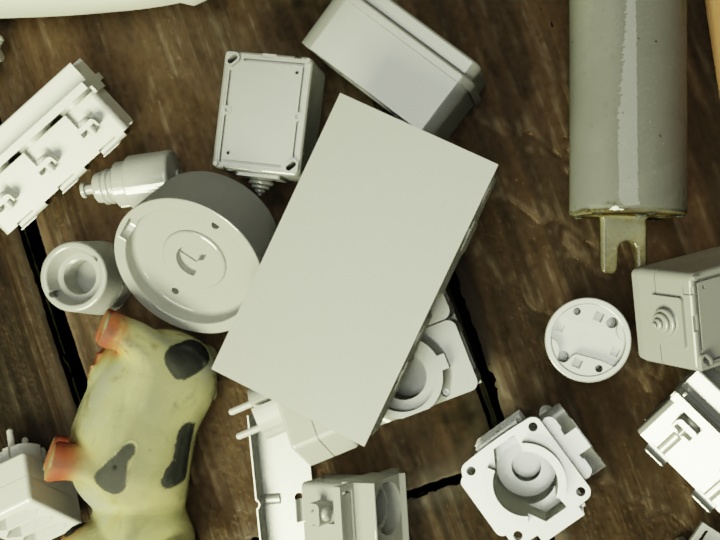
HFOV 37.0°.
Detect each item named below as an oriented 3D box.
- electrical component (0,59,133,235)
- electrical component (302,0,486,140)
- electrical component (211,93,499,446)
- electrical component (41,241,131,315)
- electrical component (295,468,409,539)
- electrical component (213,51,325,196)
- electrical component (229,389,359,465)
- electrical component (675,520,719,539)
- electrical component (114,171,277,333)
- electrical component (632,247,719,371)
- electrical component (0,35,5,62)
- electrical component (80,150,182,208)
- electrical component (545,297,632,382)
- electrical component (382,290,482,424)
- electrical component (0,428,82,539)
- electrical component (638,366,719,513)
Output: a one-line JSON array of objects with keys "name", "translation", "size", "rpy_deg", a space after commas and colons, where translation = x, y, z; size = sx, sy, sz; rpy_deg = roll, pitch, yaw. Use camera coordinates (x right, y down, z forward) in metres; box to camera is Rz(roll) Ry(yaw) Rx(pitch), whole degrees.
[{"name": "electrical component", "translation": [-0.228, -0.087, 0.777], "size": [0.121, 0.078, 0.063], "rpy_deg": [-40, 105, 6]}, {"name": "electrical component", "translation": [0.026, -0.140, 0.731], "size": [0.113, 0.078, 0.057], "rpy_deg": [38, 96, 8]}, {"name": "electrical component", "translation": [0.000, 0.000, 0.676], "size": [0.105, 0.060, 0.186], "rpy_deg": [26, 93, 9]}, {"name": "electrical component", "translation": [-0.198, 0.005, 0.779], "size": [0.055, 0.047, 0.055], "rpy_deg": [0, 89, 9]}, {"name": "electrical component", "translation": [-0.003, 0.202, 0.734], "size": [0.063, 0.079, 0.121], "rpy_deg": [-5, 88, 31]}, {"name": "electrical component", "translation": [-0.062, -0.099, 0.753], "size": [0.062, 0.061, 0.096], "rpy_deg": [7, 90, 9]}, {"name": "electrical component", "translation": [-0.053, 0.092, 0.737], "size": [0.076, 0.047, 0.083], "rpy_deg": [-23, 63, 3]}, {"name": "electrical component", "translation": [0.250, 0.227, 0.693], "size": [0.121, 0.063, 0.078], "rpy_deg": [33, 94, 8]}, {"name": "electrical component", "translation": [-0.108, -0.017, 0.746], "size": [0.108, 0.060, 0.108], "rpy_deg": [9, 125, 13]}, {"name": "electrical component", "translation": [0.215, 0.024, 0.685], "size": [0.096, 0.061, 0.061], "rpy_deg": [-13, 101, -29]}, {"name": "electrical component", "translation": [-0.298, -0.147, 0.801], "size": [0.081, 0.043, 0.043], "rpy_deg": [-41, 83, 6]}, {"name": "electrical component", "translation": [-0.164, -0.063, 0.779], "size": [0.078, 0.040, 0.040], "rpy_deg": [-7, 88, 9]}, {"name": "electrical component", "translation": [0.152, 0.046, 0.722], "size": [0.055, 0.047, 0.055], "rpy_deg": [0, 89, 9]}, {"name": "electrical component", "translation": [0.014, 0.025, 0.737], "size": [0.089, 0.062, 0.150], "rpy_deg": [-22, 85, 8]}, {"name": "electrical component", "translation": [-0.244, 0.151, 0.778], "size": [0.047, 0.065, 0.076], "rpy_deg": [-26, 56, 7]}, {"name": "electrical component", "translation": [0.244, 0.123, 0.689], "size": [0.121, 0.079, 0.063], "rpy_deg": [45, 114, 13]}]
